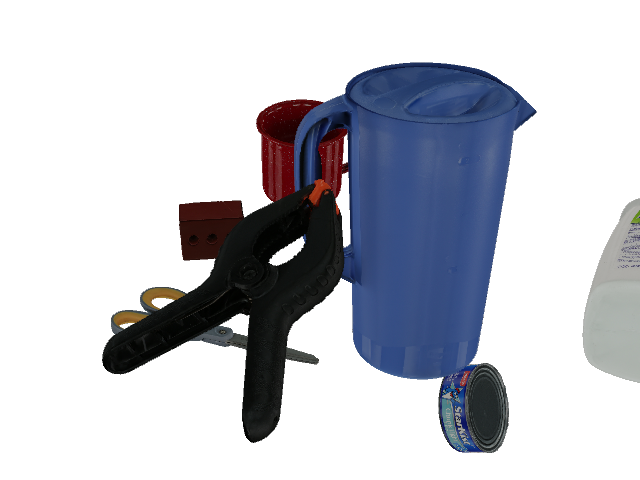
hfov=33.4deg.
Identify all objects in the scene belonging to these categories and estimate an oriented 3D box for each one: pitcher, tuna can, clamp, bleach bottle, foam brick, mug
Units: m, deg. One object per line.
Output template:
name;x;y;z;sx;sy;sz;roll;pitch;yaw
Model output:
pitcher;0.072;-0.012;0.860;0.149;0.243;0.144;18;32;28
tuna can;0.148;0.162;1.032;0.034;0.086;0.085;-8;-5;35
clamp;-0.033;0.037;0.621;0.120;0.171;0.039;32;-22;29
bleach bottle;0.243;0.016;0.716;0.103;0.068;0.250;9;22;20
foam brick;-0.129;-0.013;1.268;0.078;0.053;0.051;-4;28;-4
mug;-0.007;-0.087;1.082;0.117;0.081;0.093;-14;39;-20

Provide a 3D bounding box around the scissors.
scissors;-0.100;0.081;1.034;0.201;0.016;0.096;5;31;0
